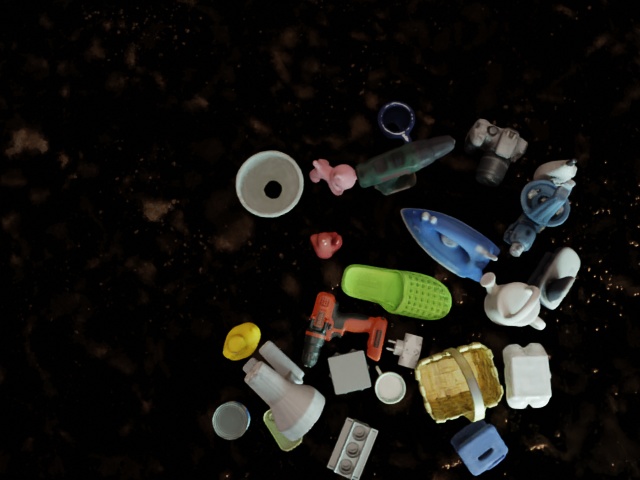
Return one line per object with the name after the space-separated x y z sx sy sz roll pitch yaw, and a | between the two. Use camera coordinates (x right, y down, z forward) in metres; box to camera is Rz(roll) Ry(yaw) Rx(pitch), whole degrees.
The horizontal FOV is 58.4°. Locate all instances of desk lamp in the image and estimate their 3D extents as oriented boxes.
-0.090 0.337 1.293 0.203 0.213 0.118 42 85 6 | desk lamp

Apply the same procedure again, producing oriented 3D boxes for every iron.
0.307 -0.011 1.369 0.258 0.141 0.119 33 84 5 | iron

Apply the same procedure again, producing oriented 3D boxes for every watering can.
0.444 0.145 1.319 0.172 0.194 0.101 18 83 4 | watering can

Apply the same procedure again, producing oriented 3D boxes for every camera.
0.424 -0.211 1.414 0.143 0.101 0.137 25 84 4 | camera

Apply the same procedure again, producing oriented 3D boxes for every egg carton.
0.489 0.321 1.357 0.107 0.069 0.150 -3 82 1 | egg carton

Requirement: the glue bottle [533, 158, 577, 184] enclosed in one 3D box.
0.575 -0.167 1.369 0.078 0.173 0.037 19 83 4 | glue bottle

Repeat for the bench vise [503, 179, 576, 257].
0.522 -0.055 1.331 0.121 0.220 0.207 14 83 3 | bench vise

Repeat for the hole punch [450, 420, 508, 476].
0.375 0.483 1.327 0.108 0.091 0.101 -36 83 -3 | hole punch

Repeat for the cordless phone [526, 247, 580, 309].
0.567 0.084 1.329 0.094 0.185 0.148 29 84 5 | cordless phone

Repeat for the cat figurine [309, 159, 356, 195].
0.037 -0.161 1.406 0.127 0.118 0.067 29 84 5 | cat figurine

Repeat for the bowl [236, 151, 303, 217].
-0.122 -0.133 1.427 0.167 0.075 0.167 0 82 1 | bowl

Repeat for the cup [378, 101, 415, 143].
0.193 -0.278 1.430 0.091 0.095 0.118 -28 83 -3 | cup

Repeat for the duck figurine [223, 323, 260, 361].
-0.191 0.244 1.372 0.077 0.086 0.104 45 85 6 | duck figurine

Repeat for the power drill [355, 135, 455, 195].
0.194 -0.175 1.359 0.229 0.208 0.075 -20 82 -1 | power drill

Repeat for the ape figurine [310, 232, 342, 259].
0.013 0.005 1.397 0.077 0.092 0.076 23 83 4 | ape figurine
